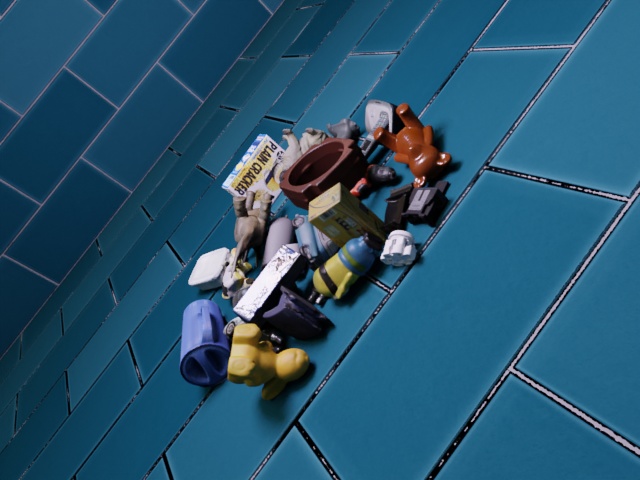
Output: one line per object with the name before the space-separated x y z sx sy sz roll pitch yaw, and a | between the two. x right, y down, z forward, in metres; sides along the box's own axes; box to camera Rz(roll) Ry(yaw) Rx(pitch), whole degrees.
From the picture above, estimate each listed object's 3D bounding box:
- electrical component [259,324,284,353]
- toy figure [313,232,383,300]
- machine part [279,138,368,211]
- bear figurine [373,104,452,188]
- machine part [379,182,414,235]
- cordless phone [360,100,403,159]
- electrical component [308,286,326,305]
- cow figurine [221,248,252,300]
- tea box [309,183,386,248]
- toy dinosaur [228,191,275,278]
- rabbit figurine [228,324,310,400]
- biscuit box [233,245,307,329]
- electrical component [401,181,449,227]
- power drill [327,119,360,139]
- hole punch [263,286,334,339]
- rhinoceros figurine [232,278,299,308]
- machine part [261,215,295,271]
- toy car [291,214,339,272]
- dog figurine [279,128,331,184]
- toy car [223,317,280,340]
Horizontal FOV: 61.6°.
electrical component | -0.128 0.243 1.273 0.102 0.078 0.045 27 50 33
toy figure | 0.061 0.055 1.201 0.180 0.089 0.082 -51 -16 21
machine part | 0.010 -0.168 1.386 0.201 0.087 0.201 -45 31 -14
bear figurine | 0.218 -0.216 1.264 0.120 0.132 0.196 -43 26 22
machine part | 0.181 -0.073 1.244 0.084 0.039 0.139 -10 48 40
cordless phone | 0.142 -0.288 1.474 0.184 0.088 0.147 -53 31 1
electrical component | 0.010 0.111 1.283 0.063 0.021 0.094 12 67 56
cow figurine | -0.254 0.101 1.593 0.098 0.068 0.167 -46 30 21
tea box | 0.064 -0.040 1.230 0.098 0.169 0.068 -30 38 28
toy dinosaur | -0.194 -0.025 1.511 0.471 0.105 0.198 -67 -16 -76
rabbit figurine | -0.110 0.275 1.160 0.122 0.173 0.162 -95 8 -51
biscuit box | -0.117 0.111 1.269 0.059 0.062 0.202 27 71 28
electrical component | 0.239 -0.089 1.177 0.075 0.047 0.119 14 70 55
power drill | 0.027 -0.251 1.585 0.232 0.086 0.207 -9 46 46
hole punch | -0.056 0.172 1.207 0.092 0.142 0.116 -54 18 -8
rhinoceros figurine | -0.146 0.138 1.376 0.190 0.112 0.073 -19 70 22
machine part | -0.113 0.022 1.481 0.079 0.079 0.243 -28 37 32
toy car | -0.003 -0.004 1.348 0.103 0.109 0.162 -25 45 8
dog figurine | -0.045 -0.243 1.682 0.172 0.121 0.190 -3 87 6
toy car | -0.158 0.210 1.345 0.202 0.073 0.056 -28 41 32
